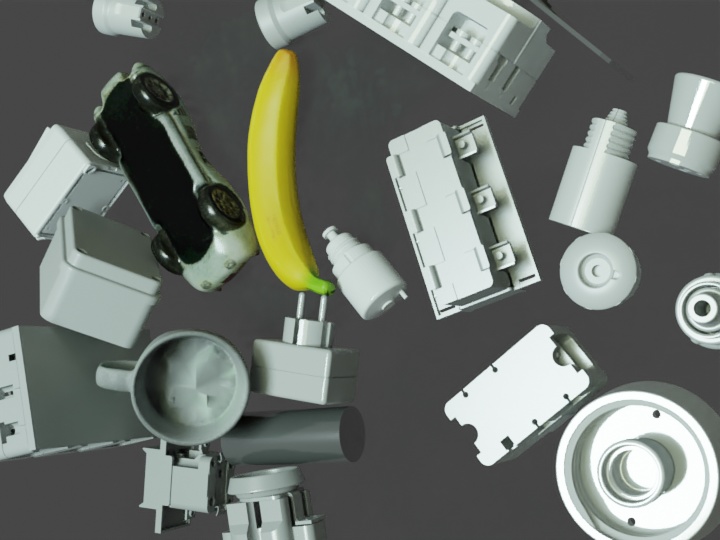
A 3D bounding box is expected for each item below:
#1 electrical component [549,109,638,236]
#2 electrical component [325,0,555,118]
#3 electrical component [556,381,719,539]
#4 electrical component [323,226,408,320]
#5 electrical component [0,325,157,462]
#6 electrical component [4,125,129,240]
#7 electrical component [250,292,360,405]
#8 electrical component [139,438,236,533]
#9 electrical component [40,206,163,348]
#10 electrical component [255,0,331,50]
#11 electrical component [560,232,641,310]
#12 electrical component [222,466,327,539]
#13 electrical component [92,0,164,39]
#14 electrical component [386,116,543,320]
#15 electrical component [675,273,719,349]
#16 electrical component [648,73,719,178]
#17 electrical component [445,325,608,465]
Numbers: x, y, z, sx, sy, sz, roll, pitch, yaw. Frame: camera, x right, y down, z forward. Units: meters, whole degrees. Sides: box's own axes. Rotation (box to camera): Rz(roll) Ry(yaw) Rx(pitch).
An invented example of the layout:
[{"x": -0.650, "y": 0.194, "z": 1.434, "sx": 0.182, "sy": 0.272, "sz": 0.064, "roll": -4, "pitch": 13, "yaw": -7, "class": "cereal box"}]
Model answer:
[{"x": 0.157, "y": -0.065, "z": 0.700, "sx": 0.043, "sy": 0.043, "sz": 0.081, "roll": 20, "pitch": 96, "yaw": 27, "class": "electrical component"}, {"x": 0.051, "y": -0.175, "z": 0.736, "sx": 0.150, "sy": 0.089, "sz": 0.061, "roll": 37, "pitch": 103, "yaw": 24, "class": "electrical component"}, {"x": 0.174, "y": 0.124, "z": 0.667, "sx": 0.108, "sy": 0.060, "sz": 0.108, "roll": -2, "pitch": 85, "yaw": 27, "class": "electrical component"}, {"x": 0.000, "y": 0.000, "z": 0.777, "sx": 0.040, "sy": 0.040, "sz": 0.078, "roll": -46, "pitch": 68, "yaw": 17, "class": "electrical component"}, {"x": -0.225, "y": 0.093, "z": 0.823, "sx": 0.062, "sy": 0.150, "sz": 0.089, "roll": -16, "pitch": 79, "yaw": 25, "class": "electrical component"}, {"x": -0.247, "y": -0.067, "z": 0.896, "sx": 0.061, "sy": 0.062, "sz": 0.096, "roll": 47, "pitch": 106, "yaw": 22, "class": "electrical component"}, {"x": -0.039, "y": 0.055, "z": 0.788, "sx": 0.066, "sy": 0.047, "sz": 0.076, "roll": 6, "pitch": 89, "yaw": 27, "class": "electrical component"}, {"x": -0.132, "y": 0.161, "z": 0.831, "sx": 0.064, "sy": 0.042, "sz": 0.081, "roll": 2, "pitch": 88, "yaw": 25, "class": "electrical component"}, {"x": -0.201, "y": 0.003, "z": 0.833, "sx": 0.057, "sy": 0.078, "sz": 0.113, "roll": -62, "pitch": 24, "yaw": 13, "class": "electrical component"}, {"x": -0.051, "y": -0.195, "z": 0.819, "sx": 0.046, "sy": 0.040, "sz": 0.040, "roll": -20, "pitch": 77, "yaw": 18, "class": "electrical component"}, {"x": 0.158, "y": 0.002, "z": 0.684, "sx": 0.048, "sy": 0.062, "sz": 0.048, "roll": -2, "pitch": 86, "yaw": 27, "class": "electrical component"}, {"x": -0.066, "y": 0.176, "z": 0.788, "sx": 0.078, "sy": 0.058, "sz": 0.057, "roll": -12, "pitch": 84, "yaw": 26, "class": "electrical component"}, {"x": -0.192, "y": -0.212, "z": 0.892, "sx": 0.046, "sy": 0.040, "sz": 0.040, "roll": 15, "pitch": 93, "yaw": 21, "class": "electrical component"}, {"x": 0.065, "y": -0.037, "z": 0.734, "sx": 0.079, "sy": 0.063, "sz": 0.121, "roll": -23, "pitch": 76, "yaw": 24, "class": "electrical component"}, {"x": 0.214, "y": 0.024, "z": 0.654, "sx": 0.048, "sy": 0.062, "sz": 0.048, "roll": -2, "pitch": 86, "yaw": 27, "class": "electrical component"}, {"x": 0.210, "y": -0.090, "z": 0.674, "sx": 0.045, "sy": 0.045, "sz": 0.055, "roll": 23, "pitch": 97, "yaw": 26, "class": "electrical component"}, {"x": 0.111, "y": 0.081, "z": 0.705, "sx": 0.089, "sy": 0.056, "sz": 0.050, "roll": -43, "pitch": 69, "yaw": 18, "class": "electrical component"}]
